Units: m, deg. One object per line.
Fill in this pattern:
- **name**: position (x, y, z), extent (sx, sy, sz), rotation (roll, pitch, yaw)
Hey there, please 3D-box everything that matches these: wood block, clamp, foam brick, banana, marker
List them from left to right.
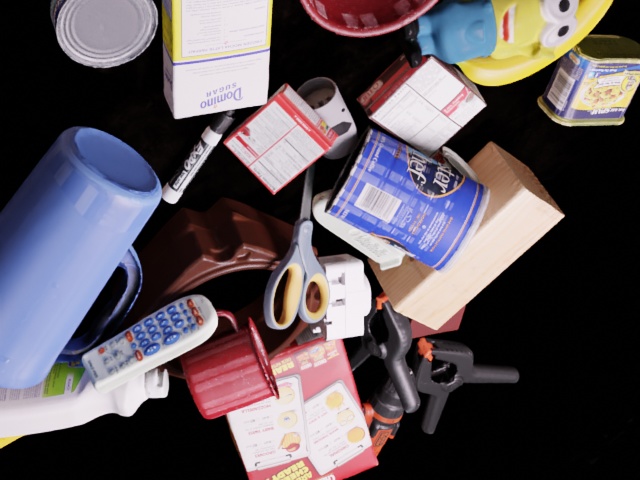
- **marker**: position (-0.120, -0.085, 1.055), extent (0.020, 0.020, 0.121), rotation (15, 125, -39)
- **clamp**: position (0.072, 0.132, 1.354), extent (0.039, 0.120, 0.171), rotation (-36, 131, -45)
- **foam brick**: position (0.137, 0.085, 1.354), extent (0.078, 0.051, 0.053), rotation (-8, 136, -22)
- **clamp**: position (0.193, 0.190, 1.508), extent (0.164, 0.036, 0.210), rotation (-29, 140, 2)
- **wood block**: position (0.167, -0.003, 1.246), extent (0.206, 0.091, 0.090), rotation (-44, 137, 20)
- **banana**: position (0.226, -0.209, 1.099), extent (0.198, 0.037, 0.069), rotation (-27, 142, 0)

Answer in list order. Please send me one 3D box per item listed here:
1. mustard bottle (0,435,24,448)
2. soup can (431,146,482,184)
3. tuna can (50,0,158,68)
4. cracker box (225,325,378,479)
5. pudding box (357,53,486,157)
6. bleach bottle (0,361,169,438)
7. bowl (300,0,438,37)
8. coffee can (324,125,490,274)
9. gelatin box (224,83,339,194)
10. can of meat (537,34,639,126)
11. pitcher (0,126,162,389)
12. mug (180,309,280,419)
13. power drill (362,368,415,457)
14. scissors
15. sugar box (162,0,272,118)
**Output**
- **mustard bottle**: position (-0.322, 0.175, 1.192), extent (0.191, 0.058, 0.096), rotation (-24, 141, -3)
- **soup can**: position (0.123, -0.047, 1.192), extent (0.102, 0.068, 0.068), rotation (-45, 137, 19)
- **tuna can**: position (-0.182, -0.190, 0.897), extent (0.086, 0.034, 0.086), rotation (-15, 139, -14)
- **cracker box**: position (-0.034, 0.213, 1.331), extent (0.164, 0.072, 0.213), rotation (-20, 118, -8)
- **pudding box**: position (0.106, -0.144, 1.103), extent (0.090, 0.039, 0.113), rotation (-42, 136, 18)
- **bleach bottle**: position (-0.284, 0.159, 1.104), extent (0.251, 0.102, 0.068), rotation (-2, 143, 3)
- **bowl**: position (0.045, -0.260, 0.931), extent (0.162, 0.055, 0.162), rotation (-15, 139, -14)
- **coffee can**: position (0.089, -0.042, 1.104), extent (0.140, 0.102, 0.103), rotation (27, 123, -5)
- **gelatin box**: position (-0.039, -0.098, 1.036), extent (0.073, 0.030, 0.089), rotation (45, 126, -12)
- **can of meat**: position (0.300, -0.175, 1.162), extent (0.101, 0.057, 0.084), rotation (-4, 133, -26)
- **pitcher**: position (-0.248, 0.018, 1.015), extent (0.243, 0.145, 0.149), rotation (-50, 172, 21)
- **mug**: position (-0.100, 0.128, 1.118), extent (0.081, 0.093, 0.117), rotation (-21, 111, 0)
- **power drill**: position (0.028, 0.244, 1.460), extent (0.187, 0.057, 0.185), rotation (1, 129, -28)
- **scissors**: position (-0.007, 0.001, 1.123), extent (0.096, 0.016, 0.201), rotation (28, 77, -45)
- **sugar box**: position (-0.091, -0.192, 0.937), extent (0.093, 0.048, 0.176), rotation (-11, 141, -18)
